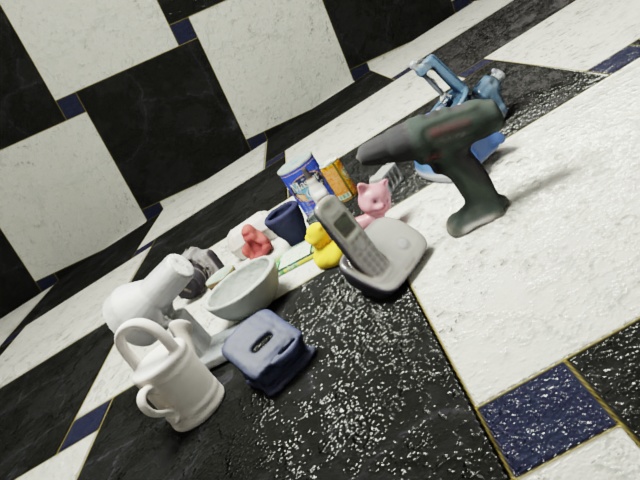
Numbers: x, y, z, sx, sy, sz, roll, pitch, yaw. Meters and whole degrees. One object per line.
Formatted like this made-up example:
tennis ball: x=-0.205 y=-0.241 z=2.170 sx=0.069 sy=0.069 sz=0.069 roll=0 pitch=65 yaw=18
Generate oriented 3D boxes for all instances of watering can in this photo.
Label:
watering can: x=-0.248 y=0.199 z=0.917 sx=0.101 sy=0.194 sz=0.172 roll=-32 pitch=19 yaw=4

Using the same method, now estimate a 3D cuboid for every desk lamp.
desk lamp: x=-0.259 y=0.139 z=1.052 sx=0.203 sy=0.214 sz=0.118 roll=-29 pitch=20 yaw=15

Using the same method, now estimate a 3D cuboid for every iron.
iron: x=0.245 y=-0.205 z=1.179 sx=0.119 sy=0.142 sz=0.257 roll=-40 pitch=20 yaw=-19

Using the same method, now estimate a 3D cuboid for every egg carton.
egg carton: x=-0.176 y=-0.016 z=1.513 sx=0.150 sy=0.069 sz=0.107 roll=-35 pitch=19 yaw=-5

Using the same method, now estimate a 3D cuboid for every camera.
camera: x=-0.338 y=0.091 z=1.470 sx=0.143 sy=0.101 sz=0.137 roll=-26 pitch=21 yaw=21

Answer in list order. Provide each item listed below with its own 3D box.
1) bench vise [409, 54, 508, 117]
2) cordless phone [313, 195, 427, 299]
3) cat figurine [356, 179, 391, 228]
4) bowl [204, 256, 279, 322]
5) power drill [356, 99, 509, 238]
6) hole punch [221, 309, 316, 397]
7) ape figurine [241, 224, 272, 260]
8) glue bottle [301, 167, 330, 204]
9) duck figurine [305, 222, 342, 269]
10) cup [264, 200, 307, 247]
bench vise: x=0.301 y=-0.333 z=1.277 sx=0.208 sy=0.220 sz=0.121 roll=-39 pitch=20 yaw=-15
cordless phone: x=0.077 y=-0.012 z=0.915 sx=0.093 sy=0.185 sz=0.148 roll=-12 pitch=29 yaw=47
cat figurine: x=0.092 y=-0.057 z=1.105 sx=0.127 sy=0.118 sz=0.067 roll=-31 pitch=19 yaw=7
bowl: x=-0.143 y=0.110 z=1.148 sx=0.167 sy=0.075 sz=0.167 roll=-30 pitch=19 yaw=12
power drill: x=0.203 y=-0.114 z=0.925 sx=0.229 sy=0.209 sz=0.075 roll=-29 pitch=20 yaw=13
hole punch: x=-0.080 y=0.168 z=0.879 sx=0.109 sy=0.091 sz=0.100 roll=-43 pitch=21 yaw=-24
ape figurine: x=-0.163 y=0.002 z=1.415 sx=0.077 sy=0.092 sz=0.076 roll=-15 pitch=26 yaw=42
glue bottle: x=0.010 y=-0.082 z=1.212 sx=0.037 sy=0.173 sz=0.078 roll=-34 pitch=19 yaw=-2
duck figurine: x=0.010 y=0.004 z=1.138 sx=0.078 sy=0.086 sz=0.104 roll=-45 pitch=22 yaw=-28
cup: x=-0.075 y=-0.032 z=1.351 sx=0.092 sy=0.095 sz=0.117 roll=-40 pitch=20 yaw=-16
